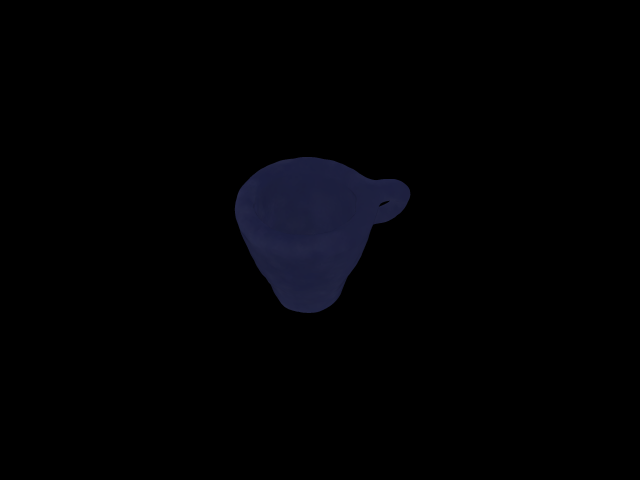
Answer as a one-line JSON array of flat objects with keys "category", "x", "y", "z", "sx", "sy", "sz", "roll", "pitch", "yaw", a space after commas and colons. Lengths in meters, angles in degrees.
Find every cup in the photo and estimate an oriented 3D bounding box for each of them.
[{"category": "cup", "x": 0.004, "y": 0.001, "z": 0.400, "sx": 0.118, "sy": 0.095, "sz": 0.091, "roll": -13, "pitch": 47, "yaw": -12}]
